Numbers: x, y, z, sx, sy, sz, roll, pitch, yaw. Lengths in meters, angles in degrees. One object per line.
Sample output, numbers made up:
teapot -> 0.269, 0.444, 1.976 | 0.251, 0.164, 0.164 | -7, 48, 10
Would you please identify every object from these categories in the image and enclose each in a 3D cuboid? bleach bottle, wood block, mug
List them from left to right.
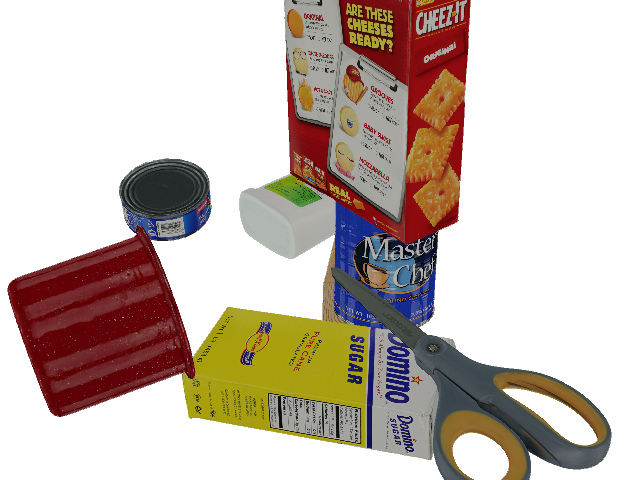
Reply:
mug -> -0.127, 0.049, 0.613 | 0.081, 0.093, 0.117 | -20, 2, -14
bleach bottle -> 0.029, -0.068, 1.292 | 0.250, 0.068, 0.103 | -30, 44, -32
wood block -> 0.058, 0.064, 1.646 | 0.091, 0.090, 0.206 | 3, 23, 5

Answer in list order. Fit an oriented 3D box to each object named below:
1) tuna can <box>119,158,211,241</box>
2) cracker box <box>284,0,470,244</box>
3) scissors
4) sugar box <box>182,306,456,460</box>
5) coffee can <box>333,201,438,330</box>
tuna can -> -0.147, -0.039, 1.020 | 0.086, 0.034, 0.086 | -1, 43, 0
cracker box -> 0.045, -0.128, 0.894 | 0.072, 0.214, 0.164 | -22, 37, -31
scissors -> 0.055, 0.075, 0.571 | 0.202, 0.016, 0.096 | 25, 46, 33
sugar box -> 0.002, 0.096, 0.751 | 0.176, 0.048, 0.093 | 4, 30, 16
coffee can -> 0.064, 0.005, 1.044 | 0.103, 0.140, 0.103 | 0, 27, 0
